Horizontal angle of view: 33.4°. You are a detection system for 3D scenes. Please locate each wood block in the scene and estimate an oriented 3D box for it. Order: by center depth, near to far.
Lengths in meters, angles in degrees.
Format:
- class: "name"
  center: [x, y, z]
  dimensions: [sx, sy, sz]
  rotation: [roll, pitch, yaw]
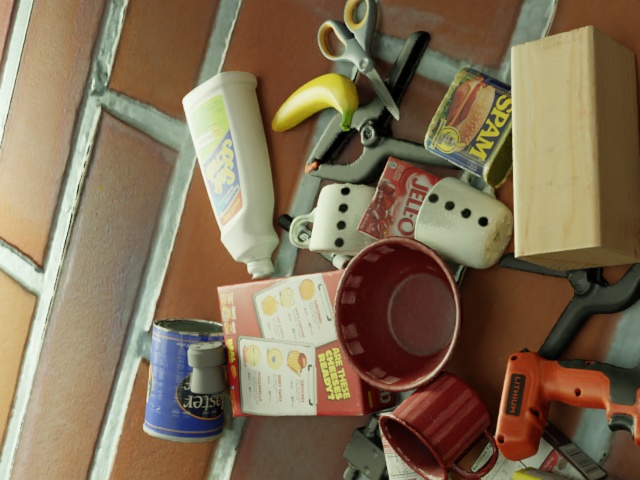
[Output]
- class: "wood block"
  center: [0.241, -0.082, 1.004]
  dimensions: [0.090, 0.090, 0.206]
  rotation: [-9, 74, 40]

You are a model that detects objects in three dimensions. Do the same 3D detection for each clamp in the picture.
- class: "clamp"
  center: [0.254, 0.035, 1.051]
  dimensions: [0.172, 0.039, 0.120]
  rotation: [-39, 71, 31]
- class: "clamp"
  center: [0.072, -0.113, 1.206]
  dimensions: [0.210, 0.036, 0.164]
  rotation: [-35, 68, 31]

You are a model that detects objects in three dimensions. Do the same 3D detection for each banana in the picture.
- class: "banana"
  center: [-0.003, -0.160, 1.239]
  dimensions: [0.069, 0.037, 0.198]
  rotation: [-55, 22, -11]

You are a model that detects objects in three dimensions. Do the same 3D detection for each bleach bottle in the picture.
- class: "bleach bottle"
  center: [-0.098, -0.077, 1.336]
  dimensions: [0.103, 0.067, 0.251]
  rotation: [-24, 77, 40]

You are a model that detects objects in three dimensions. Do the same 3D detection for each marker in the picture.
- class: "marker"
  center: [-0.008, 0.002, 1.286]
  dimensions: [0.121, 0.020, 0.020]
  rotation: [35, 112, 35]

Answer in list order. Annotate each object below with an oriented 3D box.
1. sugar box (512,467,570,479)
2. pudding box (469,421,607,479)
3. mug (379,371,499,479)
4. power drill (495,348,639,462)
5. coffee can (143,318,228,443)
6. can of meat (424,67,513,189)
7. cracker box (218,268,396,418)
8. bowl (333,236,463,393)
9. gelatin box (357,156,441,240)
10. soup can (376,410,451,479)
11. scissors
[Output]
- class: "sugar box"
  center: [0.256, 0.278, 0.975]
  dimensions: [0.177, 0.048, 0.093]
  rotation: [11, 95, 38]
- class: "pudding box"
  center: [0.218, 0.235, 1.082]
  dimensions: [0.114, 0.039, 0.090]
  rotation: [44, 118, 34]
- class: "mug"
  center: [0.130, 0.195, 1.084]
  dimensions: [0.117, 0.081, 0.093]
  rotation: [37, 154, 30]
- class: "power drill"
  center: [0.260, 0.168, 0.979]
  dimensions: [0.188, 0.057, 0.184]
  rotation: [-3, 55, 31]
- class: "coffee can"
  center: [-0.169, 0.178, 1.371]
  dimensions: [0.103, 0.102, 0.140]
  rotation: [10, 96, 40]
- class: "can of meat"
  center: [0.166, -0.117, 1.095]
  dimensions: [0.084, 0.057, 0.102]
  rotation: [31, 96, 29]
- class: "cracker box"
  center: [-0.018, 0.123, 1.256]
  dimensions: [0.214, 0.071, 0.164]
  rotation: [-10, 86, 42]
- class: "bowl"
  center: [0.093, 0.078, 1.121]
  dimensions: [0.162, 0.055, 0.162]
  rotation: [-4, 84, 39]
- class: "gelatin box"
  center: [0.091, -0.035, 1.149]
  dimensions: [0.073, 0.030, 0.089]
  rotation: [25, 91, 8]
- class: "soup can"
  center: [0.104, 0.233, 1.160]
  dimensions: [0.069, 0.068, 0.102]
  rotation: [-17, 80, 39]
- class: "scissors"
  center: [0.060, -0.215, 1.200]
  dimensions: [0.096, 0.016, 0.202]
  rotation: [-60, 41, 14]
